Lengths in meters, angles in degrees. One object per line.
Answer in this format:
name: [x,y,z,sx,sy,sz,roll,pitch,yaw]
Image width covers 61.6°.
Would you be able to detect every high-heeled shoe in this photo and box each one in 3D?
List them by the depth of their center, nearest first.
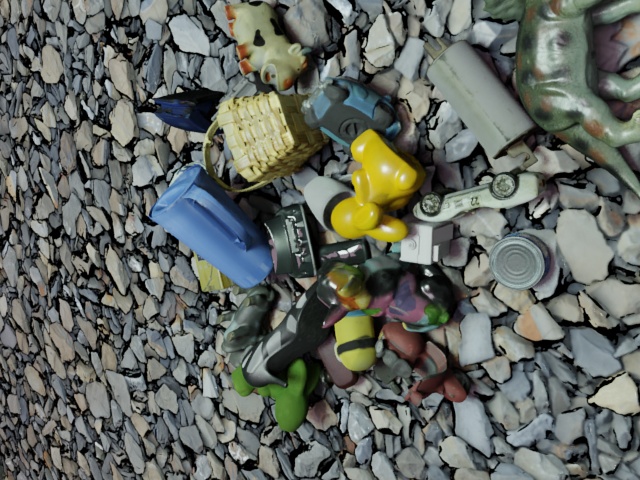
high-heeled shoe: [-0.065,0.171,1.032,0.145,0.086,0.248,14,75,51]

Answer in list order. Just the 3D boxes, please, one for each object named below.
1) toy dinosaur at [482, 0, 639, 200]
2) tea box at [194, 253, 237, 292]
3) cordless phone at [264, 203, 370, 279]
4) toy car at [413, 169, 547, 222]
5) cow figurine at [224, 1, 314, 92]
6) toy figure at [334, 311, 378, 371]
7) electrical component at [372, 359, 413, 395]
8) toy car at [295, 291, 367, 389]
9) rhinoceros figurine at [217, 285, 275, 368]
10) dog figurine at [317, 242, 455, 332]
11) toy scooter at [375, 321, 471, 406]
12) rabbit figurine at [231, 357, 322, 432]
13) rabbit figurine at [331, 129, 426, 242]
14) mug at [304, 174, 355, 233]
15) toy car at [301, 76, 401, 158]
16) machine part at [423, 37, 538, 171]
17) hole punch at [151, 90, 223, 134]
toy dinosaur: [0.323,-0.229,0.703,0.192,0.131,0.404,4,107,48]
tea box: [-0.215,0.017,1.150,0.068,0.098,0.169,-10,92,36]
cordless phone: [-0.002,-0.004,1.016,0.184,0.088,0.146,-10,94,26]
toy car: [0.238,-0.064,0.819,0.202,0.073,0.056,-14,92,37]
cow figurine: [-0.091,-0.352,0.981,0.127,0.085,0.195,-19,69,-3]
toy figure: [0.061,0.144,0.971,0.082,0.089,0.180,-2,87,-1]
electrical component: [0.129,0.236,0.995,0.094,0.021,0.063,52,125,15]
toy car: [0.015,0.192,1.049,0.089,0.053,0.202,-32,80,20]
rhinoceros figurine: [-0.156,0.182,1.142,0.073,0.112,0.190,33,106,45]
dog figurine: [0.098,0.093,0.866,0.192,0.219,0.108,41,124,23]
toy scooter: [0.158,0.214,0.899,0.184,0.135,0.075,39,121,24]
rabbit figurine: [-0.069,0.298,1.096,0.159,0.121,0.170,-44,57,12]
rabbit figurine: [0.090,-0.062,0.861,0.173,0.121,0.162,-46,38,21]
mug: [0.023,-0.080,0.966,0.109,0.080,0.107,-47,41,-2]
toy car: [0.051,-0.218,0.899,0.109,0.161,0.103,-45,29,40]
machine part: [0.237,-0.205,0.789,0.079,0.079,0.243,-44,74,34]
hole punch: [-0.274,-0.263,1.128,0.142,0.116,0.092,17,118,32]
